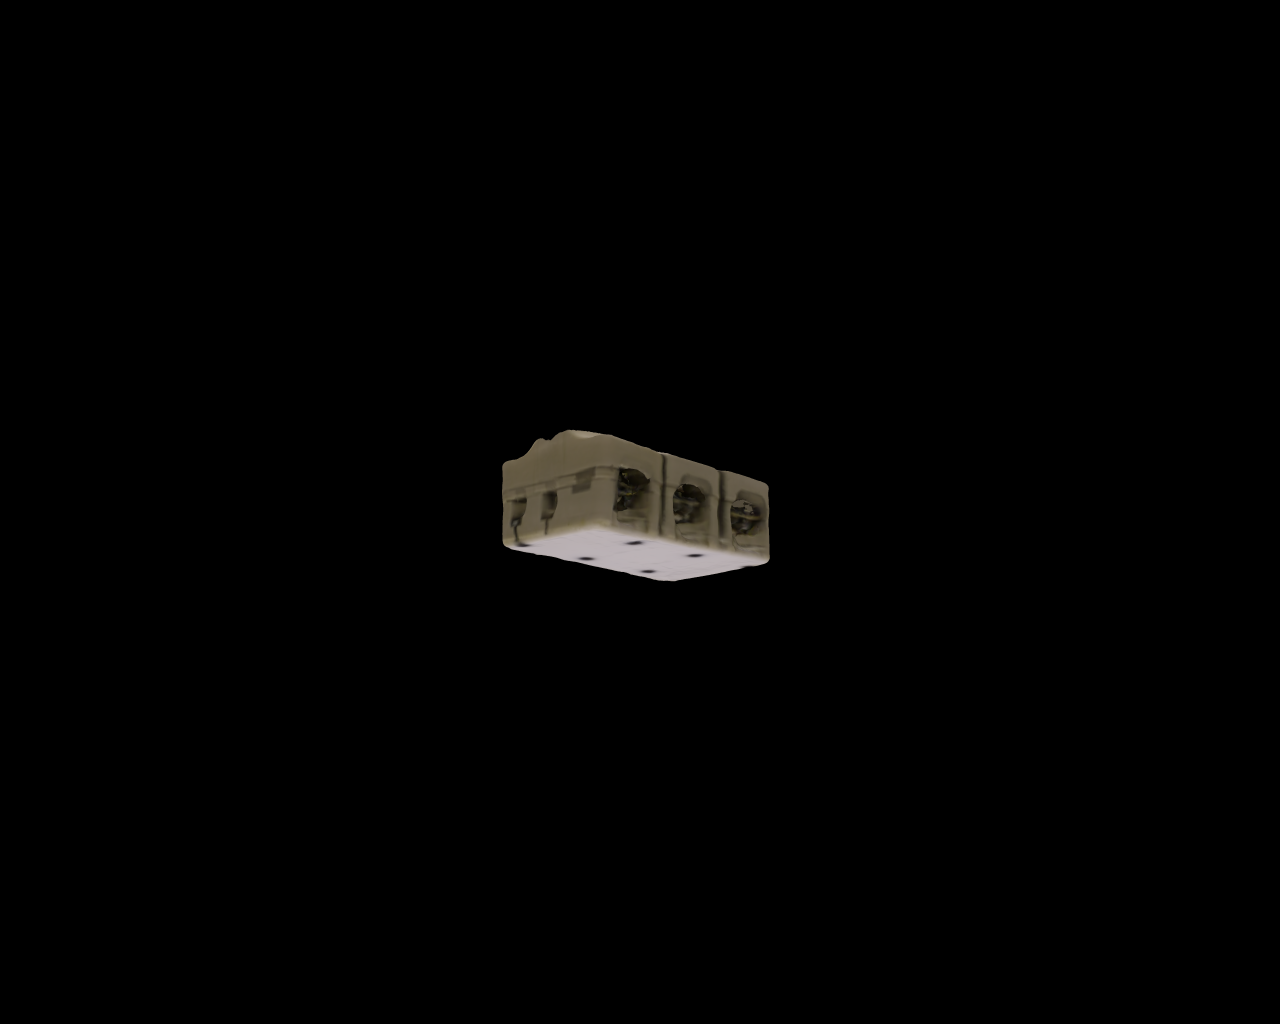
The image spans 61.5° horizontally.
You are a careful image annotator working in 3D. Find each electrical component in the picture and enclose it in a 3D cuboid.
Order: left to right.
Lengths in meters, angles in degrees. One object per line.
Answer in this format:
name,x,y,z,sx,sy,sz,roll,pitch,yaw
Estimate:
electrical component,0.001,-0.003,0.650,0.089,0.062,0.150,-14,-20,42
